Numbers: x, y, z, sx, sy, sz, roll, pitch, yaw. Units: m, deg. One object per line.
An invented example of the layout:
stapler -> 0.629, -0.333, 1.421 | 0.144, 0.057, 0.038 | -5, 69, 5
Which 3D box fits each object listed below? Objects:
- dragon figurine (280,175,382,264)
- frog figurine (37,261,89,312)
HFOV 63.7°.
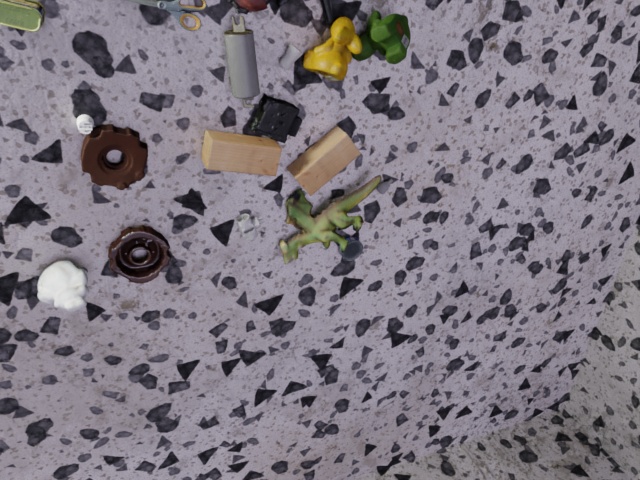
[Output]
dragon figurine -> 0.005, -0.085, 1.691 | 0.241, 0.124, 0.406 | 24, 105, -26
frog figurine -> -0.715, 0.137, 1.435 | 0.138, 0.162, 0.120 | -22, 125, -12
